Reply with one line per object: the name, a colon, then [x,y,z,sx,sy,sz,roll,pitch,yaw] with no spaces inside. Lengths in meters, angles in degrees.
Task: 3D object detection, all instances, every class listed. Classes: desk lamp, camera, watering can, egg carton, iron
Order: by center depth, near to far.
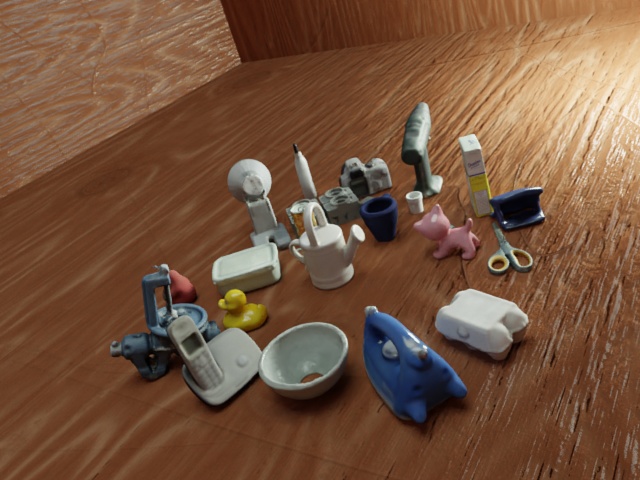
iron: [0.125,0.181,0.958,0.119,0.142,0.257,-27,30,-15]
egg carton: [0.281,0.147,1.005,0.107,0.069,0.149,-36,34,-30]
watering can: [0.012,0.003,1.271,0.173,0.194,0.101,-16,29,3]
desk lamp: [-0.163,-0.098,1.523,0.118,0.214,0.202,-22,29,-7]
camera: [0.117,-0.195,1.652,0.143,0.101,0.136,-19,29,-2]

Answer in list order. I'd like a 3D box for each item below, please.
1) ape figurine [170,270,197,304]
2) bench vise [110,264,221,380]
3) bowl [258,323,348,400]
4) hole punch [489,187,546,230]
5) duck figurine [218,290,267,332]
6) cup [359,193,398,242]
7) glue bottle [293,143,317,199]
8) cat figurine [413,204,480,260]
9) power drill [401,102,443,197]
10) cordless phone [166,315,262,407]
ape figurine: [-0.346,0.112,1.388,0.075,0.092,0.078,5,36,35]
bench vise: [-0.324,0.167,1.148,0.208,0.220,0.121,-33,33,-26]
bowl: [-0.022,0.229,1.026,0.167,0.075,0.167,-13,29,8]
hole punch: [0.441,-0.087,1.297,0.108,0.091,0.101,-16,29,4]
duck figurine: [-0.171,0.146,1.238,0.104,0.086,0.077,-8,31,17]
cup: [0.153,-0.052,1.391,0.091,0.095,0.118,-1,33,28]
glue bottle: [-0.050,-0.206,1.689,0.037,0.173,0.078,-16,29,4]
cat figurine: [0.274,-0.021,1.249,0.127,0.118,0.067,-2,33,27]
power drill: [0.268,-0.231,1.519,0.075,0.209,0.230,-5,32,22]
cordless phone: [-0.196,0.199,1.058,0.093,0.185,0.148,11,40,41]
